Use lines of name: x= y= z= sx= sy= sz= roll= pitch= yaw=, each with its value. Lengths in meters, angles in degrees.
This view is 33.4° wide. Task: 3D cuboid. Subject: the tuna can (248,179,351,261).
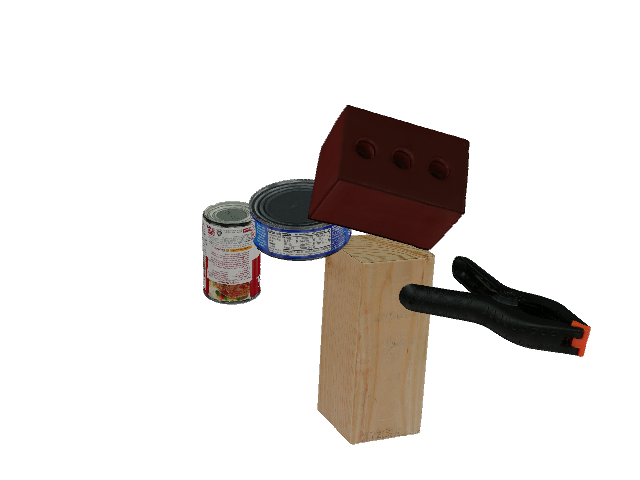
tuna can: x=-0.016 y=-0.018 z=0.891 sx=0.086 sy=0.034 sz=0.086 roll=-1 pitch=30 yaw=1

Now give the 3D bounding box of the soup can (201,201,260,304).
soup can: x=-0.103 y=0.013 z=1.236 sx=0.068 sy=0.102 sz=0.068 roll=1 pitch=25 yaw=-1

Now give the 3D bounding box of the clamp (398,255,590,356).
clamp: x=0.170 y=0.059 z=0.996 sx=0.172 sy=0.039 sz=0.120 roll=20 pitch=31 yaw=20

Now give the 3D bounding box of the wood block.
wood block: x=0.059 y=0.104 z=1.162 sx=0.090 sy=0.206 sz=0.091 roll=-5 pitch=19 yaw=-23

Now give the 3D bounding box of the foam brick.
foam brick: x=0.039 y=-0.035 z=0.617 sx=0.078 sy=0.053 sz=0.051 roll=14 pitch=-28 yaw=-11
